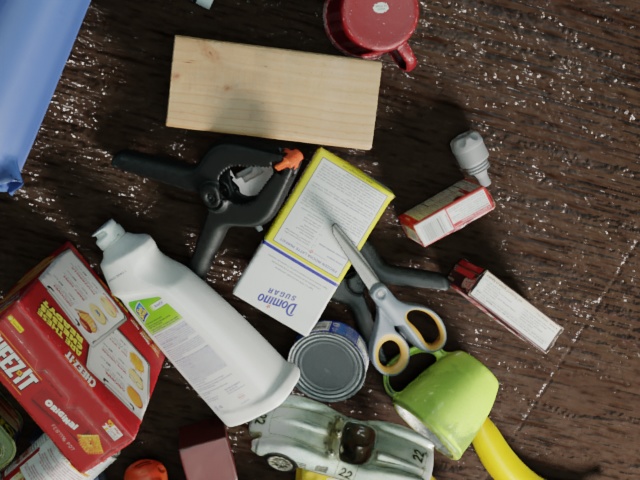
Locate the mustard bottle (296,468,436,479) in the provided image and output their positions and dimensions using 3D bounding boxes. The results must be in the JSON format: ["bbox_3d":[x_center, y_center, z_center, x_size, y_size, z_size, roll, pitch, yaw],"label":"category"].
[{"bbox_3d":[0.069,0.284,1.180,0.191,0.058,0.096,5,75,-9],"label":"mustard bottle"}]

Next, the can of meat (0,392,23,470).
[{"bbox_3d":[-0.354,0.184,1.098,0.057,0.084,0.102,-37,101,-2],"label":"can of meat"}]

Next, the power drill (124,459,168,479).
[{"bbox_3d":[-0.146,0.337,1.099,0.057,0.188,0.184,-15,106,-30],"label":"power drill"}]

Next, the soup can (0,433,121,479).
[{"bbox_3d":[-0.258,0.223,1.062,0.102,0.068,0.068,-42,101,1],"label":"soup can"}]

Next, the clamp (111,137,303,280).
[{"bbox_3d":[-0.110,-0.054,1.074,0.210,0.036,0.164,-30,99,35],"label":"clamp"}]

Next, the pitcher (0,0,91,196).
[{"bbox_3d":[-0.321,-0.178,1.037,0.149,0.145,0.243,25,91,-23],"label":"pitcher"}]

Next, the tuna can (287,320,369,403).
[{"bbox_3d":[0.010,0.130,1.149,0.086,0.033,0.086,4,114,10],"label":"tuna can"}]

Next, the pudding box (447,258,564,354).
[{"bbox_3d":[0.197,0.069,1.152,0.113,0.090,0.039,35,91,-11],"label":"pudding box"}]

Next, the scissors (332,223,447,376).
[{"bbox_3d":[0.053,0.072,1.113,0.201,0.016,0.096,37,94,-30],"label":"scissors"}]

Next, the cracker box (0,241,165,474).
[{"bbox_3d":[-0.239,0.106,1.036,0.072,0.213,0.164,-36,102,9],"label":"cracker box"}]

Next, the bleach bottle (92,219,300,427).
[{"bbox_3d":[-0.137,0.077,1.106,0.103,0.068,0.250,-30,105,37],"label":"bleach bottle"}]

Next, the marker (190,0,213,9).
[{"bbox_3d":[-0.165,-0.270,1.091,0.121,0.020,0.020,24,94,-10],"label":"marker"}]

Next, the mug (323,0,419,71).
[{"bbox_3d":[0.061,-0.223,1.096,0.093,0.081,0.117,-35,101,-2],"label":"mug"}]

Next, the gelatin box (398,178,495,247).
[{"bbox_3d":[0.134,-0.030,1.138,0.089,0.073,0.030,-29,102,-4],"label":"gelatin box"}]

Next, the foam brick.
[{"bbox_3d":[-0.120,0.229,1.139,0.053,0.078,0.051,-14,98,-5],"label":"foam brick"}]

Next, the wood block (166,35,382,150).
[{"bbox_3d":[-0.050,-0.149,1.087,0.206,0.091,0.090,6,97,-9],"label":"wood block"}]

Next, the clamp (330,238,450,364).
[{"bbox_3d":[0.042,0.053,1.155,0.171,0.039,0.120,30,92,-4],"label":"clamp"}]

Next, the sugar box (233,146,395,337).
[{"bbox_3d":[-0.007,0.001,1.107,0.093,0.048,0.176,32,98,-6],"label":"sugar box"}]

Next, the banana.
[{"bbox_3d":[0.239,0.266,1.216,0.197,0.037,0.069,30,74,-12],"label":"banana"}]
